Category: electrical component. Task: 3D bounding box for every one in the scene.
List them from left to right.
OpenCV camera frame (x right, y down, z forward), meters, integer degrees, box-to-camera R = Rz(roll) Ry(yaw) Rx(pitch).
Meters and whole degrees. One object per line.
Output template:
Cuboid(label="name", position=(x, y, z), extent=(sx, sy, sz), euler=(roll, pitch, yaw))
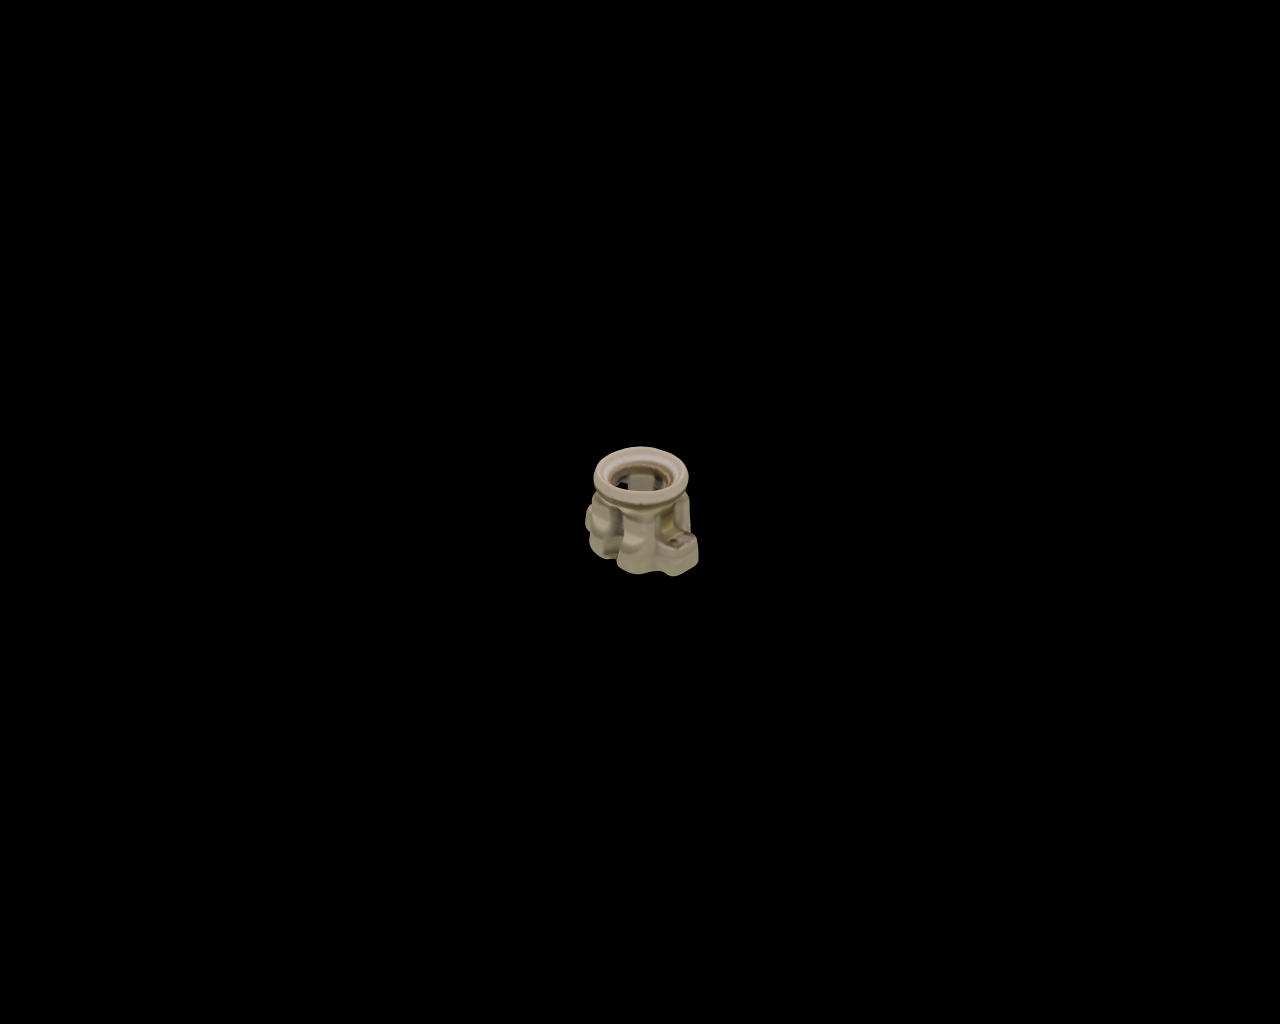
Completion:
Cuboid(label="electrical component", position=(0.001, -0.003, 0.650), extent=(0.078, 0.056, 0.058), euler=(27, 42, 36))
